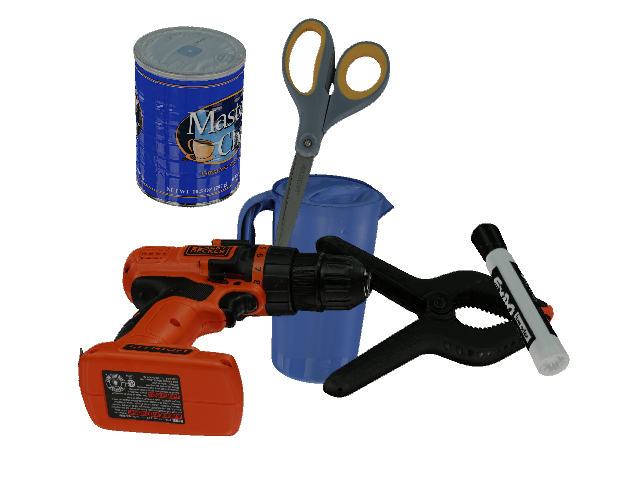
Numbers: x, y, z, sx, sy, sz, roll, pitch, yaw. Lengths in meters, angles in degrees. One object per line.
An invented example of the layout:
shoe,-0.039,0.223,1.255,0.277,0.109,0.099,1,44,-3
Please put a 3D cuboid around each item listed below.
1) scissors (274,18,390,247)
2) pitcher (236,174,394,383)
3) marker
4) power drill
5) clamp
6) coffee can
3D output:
scissors,0.009,-0.081,0.838,0.096,0.202,0.016,-1,-17,-2
pitcher,-0.010,0.047,1.306,0.149,0.243,0.144,15,21,27
marker,0.117,0.031,0.641,0.020,0.020,0.121,0,40,-17
power drill,-0.066,0.058,0.717,0.184,0.057,0.187,0,23,12
clamp,0.094,0.072,0.909,0.210,0.164,0.036,8,-41,-2
coffee can,-0.125,-0.118,1.013,0.103,0.140,0.103,4,35,-3
